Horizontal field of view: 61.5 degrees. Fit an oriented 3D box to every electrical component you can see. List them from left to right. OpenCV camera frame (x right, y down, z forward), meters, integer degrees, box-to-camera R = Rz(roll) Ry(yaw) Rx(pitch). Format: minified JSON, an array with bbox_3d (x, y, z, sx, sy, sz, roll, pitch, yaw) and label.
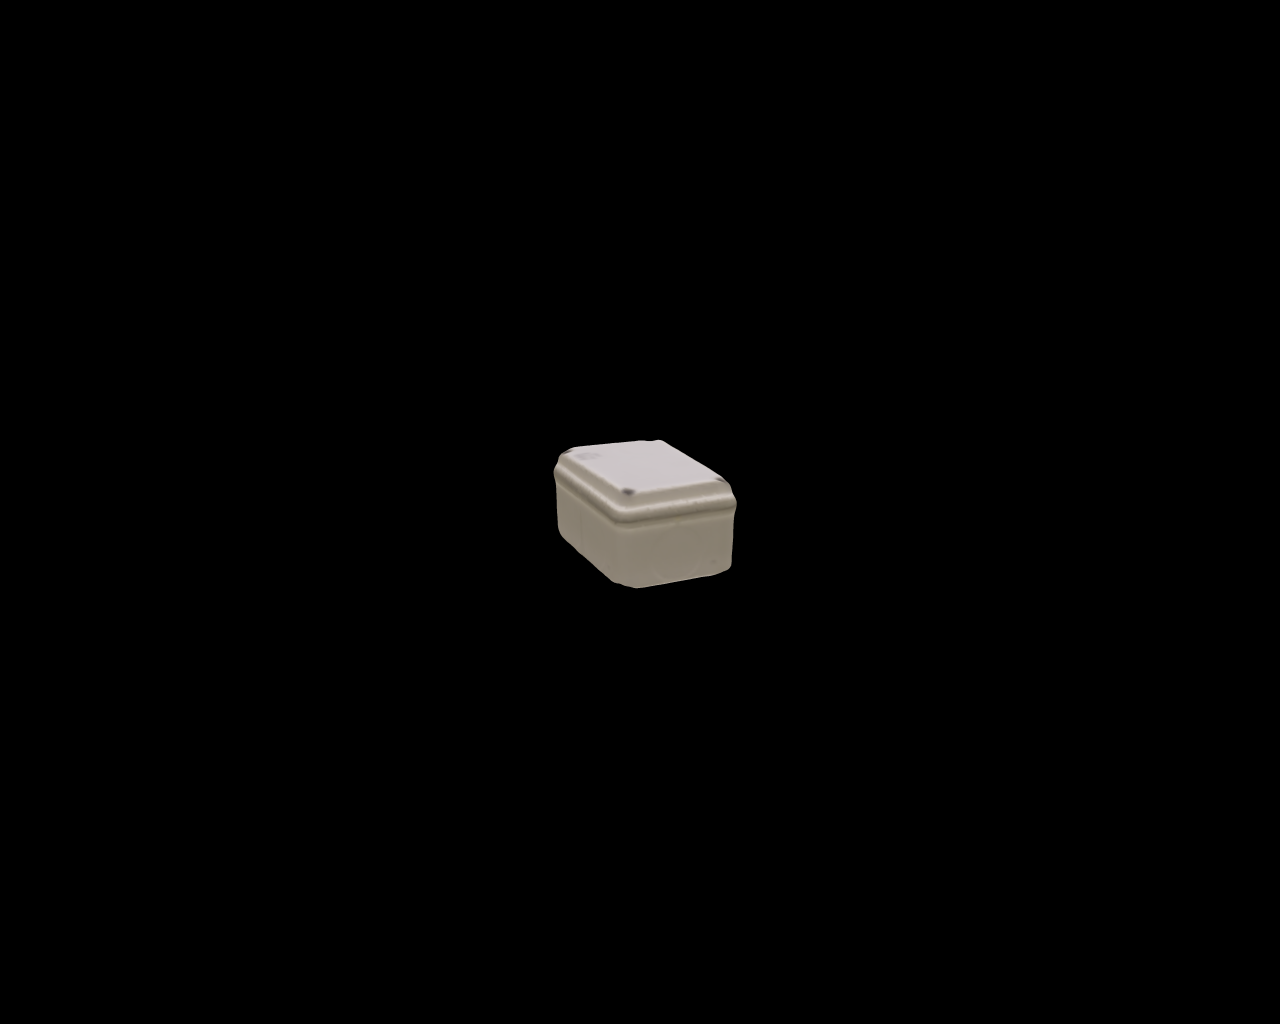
[{"bbox_3d":[0.001,-0.003,0.650,0.078,0.057,0.113,-8,20,-22],"label":"electrical component"}]
